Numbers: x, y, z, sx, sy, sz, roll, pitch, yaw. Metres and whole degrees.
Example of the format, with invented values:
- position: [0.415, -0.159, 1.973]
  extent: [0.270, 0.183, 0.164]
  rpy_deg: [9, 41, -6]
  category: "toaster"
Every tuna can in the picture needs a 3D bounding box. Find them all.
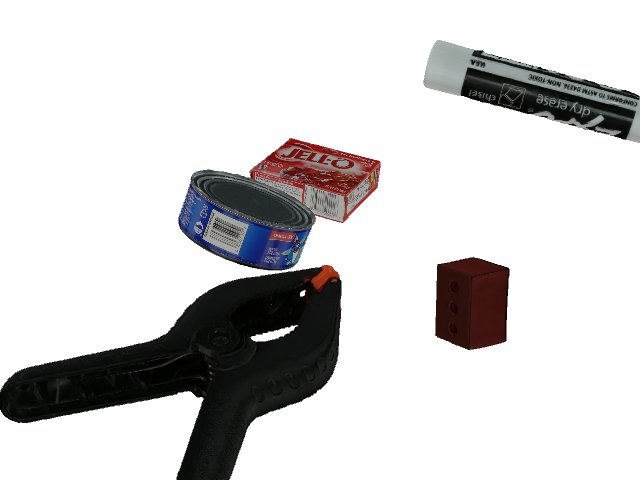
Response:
- position: [-0.049, -0.013, 0.699]
  extent: [0.086, 0.034, 0.086]
  rpy_deg: [19, 17, -6]
  category: "tuna can"

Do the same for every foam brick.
- position: [0.149, 0.061, 1.051]
  extent: [0.051, 0.078, 0.053]
  rpy_deg: [-11, 18, -34]
  category: "foam brick"

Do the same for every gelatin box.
- position: [-0.004, -0.053, 0.900]
  extent: [0.089, 0.030, 0.073]
  rpy_deg: [17, 33, 20]
  category: "gelatin box"

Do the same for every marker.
- position: [0.099, -0.051, 0.402]
  extent: [0.121, 0.020, 0.020]
  rpy_deg: [17, 3, 11]
  category: "marker"

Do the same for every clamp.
- position: [-0.042, 0.065, 0.481]
  extent: [0.171, 0.039, 0.120]
  rpy_deg: [-27, 50, -31]
  category: "clamp"
